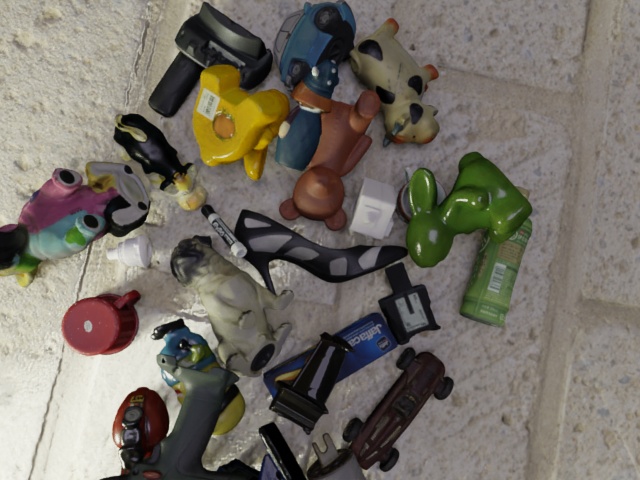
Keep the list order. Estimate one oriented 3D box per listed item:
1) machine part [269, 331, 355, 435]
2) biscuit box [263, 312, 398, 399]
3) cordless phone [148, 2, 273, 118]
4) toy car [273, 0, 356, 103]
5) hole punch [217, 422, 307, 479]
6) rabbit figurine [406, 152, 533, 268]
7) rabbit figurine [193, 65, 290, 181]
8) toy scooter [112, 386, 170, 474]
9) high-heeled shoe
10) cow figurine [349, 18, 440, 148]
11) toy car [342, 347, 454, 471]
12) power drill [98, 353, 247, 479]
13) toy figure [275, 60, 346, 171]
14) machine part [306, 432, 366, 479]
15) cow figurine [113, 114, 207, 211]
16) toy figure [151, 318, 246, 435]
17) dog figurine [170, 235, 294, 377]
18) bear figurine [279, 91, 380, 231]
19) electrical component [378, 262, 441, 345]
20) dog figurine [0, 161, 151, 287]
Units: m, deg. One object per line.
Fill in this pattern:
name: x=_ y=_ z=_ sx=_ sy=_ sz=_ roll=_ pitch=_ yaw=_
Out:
machine part: x=-0.008 y=0.195 z=0.757 sx=0.084 sy=0.039 sz=0.139 roll=33 pitch=84 yaw=4
biscuit box: x=0.015 y=0.181 z=0.809 sx=0.203 sy=0.059 sz=0.063 roll=-29 pitch=87 yaw=-8
cordless phone: x=-0.176 y=-0.256 z=0.844 sx=0.146 sy=0.089 sz=0.184 roll=34 pitch=93 yaw=-1
toy car: x=-0.019 y=-0.303 z=0.849 sx=0.103 sy=0.109 sz=0.161 roll=34 pitch=93 yaw=22
hole punch: x=-0.076 y=0.331 z=0.753 sx=0.092 sy=0.142 sz=0.116 roll=-35 pitch=74 yaw=-9
rabbit figurine: x=0.189 y=-0.038 z=0.770 sx=0.170 sy=0.121 sz=0.159 roll=-38 pitch=84 yaw=7
rabbit figurine: x=-0.099 y=-0.171 z=0.801 sx=0.122 sy=0.173 sz=0.162 roll=24 pitch=120 yaw=14
toy scooter: x=-0.251 y=0.300 z=0.736 sx=0.075 sy=0.135 sz=0.183 roll=-2 pitch=83 yaw=-3
high-heeled shoe: x=-0.002 y=-0.002 z=0.818 sx=0.249 sy=0.086 sz=0.145 roll=-15 pitch=83 yaw=-4
cow figurine: x=0.120 y=-0.236 z=0.854 sx=0.127 sy=0.085 sz=0.195 roll=-38 pitch=90 yaw=-14
toy car: x=0.118 y=0.258 z=0.815 sx=0.089 sy=0.053 sz=0.202 roll=41 pitch=81 yaw=-2
power drill: x=-0.195 y=0.250 z=0.668 sx=0.232 sy=0.086 sz=0.207 roll=13 pitch=62 yaw=-8
toy figure: x=-0.018 y=-0.172 z=0.736 sx=0.058 sy=0.064 sz=0.154 roll=24 pitch=101 yaw=19
machine part: x=0.049 y=0.396 z=0.775 sx=0.079 sy=0.079 sz=0.243 roll=-25 pitch=90 yaw=-7
cow figurine: x=-0.236 y=-0.118 z=0.804 sx=0.167 sy=0.098 sz=0.068 roll=43 pitch=76 yaw=1
toy figure: x=-0.177 y=0.199 z=0.781 sx=0.089 sy=0.082 sz=0.180 roll=-26 pitch=84 yaw=-5
dog figurine: x=-0.147 y=0.100 z=0.803 sx=0.191 sy=0.121 sz=0.172 roll=30 pitch=116 yaw=30
bear figurine: x=0.009 y=-0.122 z=0.812 sx=0.120 sy=0.132 sz=0.196 roll=17 pitch=77 yaw=2
electrical component: x=0.130 y=0.096 z=0.835 sx=0.075 sy=0.048 sz=0.119 roll=-24 pitch=86 yaw=-8
dog figurine: x=-0.378 y=-0.016 z=0.783 sx=0.219 sy=0.191 sz=0.108 roll=-30 pitch=90 yaw=27
